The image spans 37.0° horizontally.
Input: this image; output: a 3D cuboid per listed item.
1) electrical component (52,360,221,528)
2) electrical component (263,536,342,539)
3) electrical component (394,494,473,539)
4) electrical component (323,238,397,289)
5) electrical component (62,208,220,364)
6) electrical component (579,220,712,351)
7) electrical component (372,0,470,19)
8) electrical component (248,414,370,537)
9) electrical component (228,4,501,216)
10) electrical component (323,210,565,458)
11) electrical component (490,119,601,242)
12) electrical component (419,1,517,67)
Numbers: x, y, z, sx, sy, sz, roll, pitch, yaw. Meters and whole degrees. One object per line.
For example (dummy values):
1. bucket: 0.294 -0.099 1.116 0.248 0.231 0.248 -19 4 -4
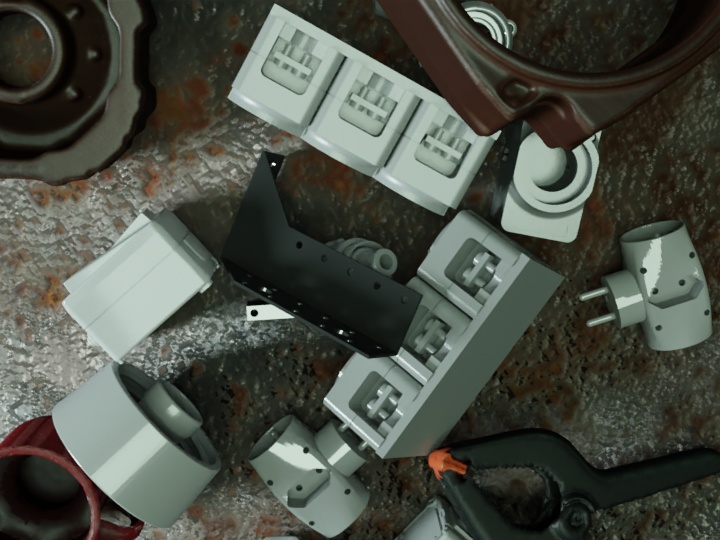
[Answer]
1. electrical component: -0.136 0.105 0.692 0.060 0.108 0.108 -44 100 0
2. electrical component: -0.033 0.218 0.744 0.076 0.047 0.083 -33 95 -32
3. electrical component: 0.055 0.207 0.740 0.061 0.061 0.096 42 97 -9
4. electrical component: 0.000 0.000 0.692 0.048 0.062 0.048 7 77 -31
5. electrical component: -0.147 0.010 0.692 0.096 0.061 0.061 -41 100 6
6. electrical component: 0.186 0.015 0.715 0.079 0.043 0.077 -18 102 2
7. electrical component: 0.039 -0.175 0.676 0.061 0.035 0.035 -1 101 -5
8. electrical component: -0.021 0.128 0.730 0.079 0.043 0.077 -43 100 6
9. electrical component: 0.000 -0.097 0.662 0.150 0.089 0.061 28 99 -7
10. electrical component: 0.052 0.041 0.687 0.062 0.089 0.150 39 99 24
11. electrical component: 0.120 -0.068 0.689 0.050 0.055 0.089 10 101 -4
12. electrical component: 0.069 -0.142 0.672 0.066 0.055 0.048 -17 102 1
